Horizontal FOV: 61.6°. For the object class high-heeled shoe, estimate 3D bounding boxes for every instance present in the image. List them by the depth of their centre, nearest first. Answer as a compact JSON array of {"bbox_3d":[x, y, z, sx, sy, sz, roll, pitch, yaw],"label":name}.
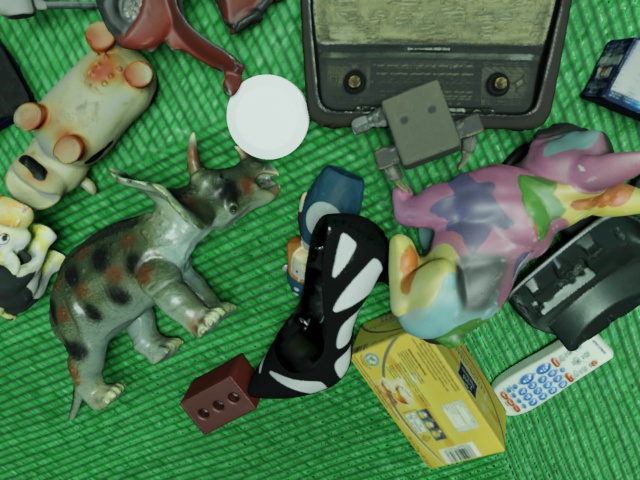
[{"bbox_3d":[-0.022,0.077,0.539,0.249,0.086,0.145,-41,131,15],"label":"high-heeled shoe"}]

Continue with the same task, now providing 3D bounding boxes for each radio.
[{"bbox_3d":[0.098,-0.170,0.499,0.230,0.073,0.131,2,108,5],"label":"radio"}]

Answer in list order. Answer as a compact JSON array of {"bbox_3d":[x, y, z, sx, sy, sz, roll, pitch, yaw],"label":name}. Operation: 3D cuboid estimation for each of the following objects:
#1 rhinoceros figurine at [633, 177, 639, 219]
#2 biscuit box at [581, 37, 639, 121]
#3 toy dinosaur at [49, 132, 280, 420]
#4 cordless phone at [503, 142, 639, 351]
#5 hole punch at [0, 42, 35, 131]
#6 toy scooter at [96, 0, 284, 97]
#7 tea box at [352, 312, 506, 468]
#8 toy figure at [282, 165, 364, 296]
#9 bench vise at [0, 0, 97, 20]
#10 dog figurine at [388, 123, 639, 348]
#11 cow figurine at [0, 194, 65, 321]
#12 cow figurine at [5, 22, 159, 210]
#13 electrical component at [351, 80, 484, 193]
[{"bbox_3d":[0.393,-0.016,0.518,0.190,0.073,0.112,29,106,-3],"label":"rhinoceros figurine"},{"bbox_3d":[0.355,-0.121,0.495,0.203,0.063,0.059,22,107,-2],"label":"biscuit box"},{"bbox_3d":[-0.215,0.052,0.584,0.405,0.131,0.192,-35,89,19],"label":"toy dinosaur"},{"bbox_3d":[0.233,0.004,0.547,0.184,0.089,0.146,46,119,8],"label":"cordless phone"},{"bbox_3d":[-0.370,-0.160,0.554,0.116,0.092,0.142,-30,101,-17],"label":"hole punch"},{"bbox_3d":[-0.094,-0.214,0.490,0.184,0.075,0.135,-47,112,-10],"label":"toy scooter"},{"bbox_3d":[0.121,0.158,0.591,0.098,0.068,0.169,-27,102,28],"label":"tea box"},{"bbox_3d":[-0.002,-0.003,0.572,0.064,0.058,0.154,35,114,33],"label":"toy figure"},{"bbox_3d":[-0.335,-0.301,0.486,0.241,0.129,0.223,-3,118,28],"label":"bench vise"},{"bbox_3d":[0.176,-0.007,0.472,0.219,0.191,0.108,-13,146,30],"label":"dog figurine"},{"bbox_3d":[-0.323,0.021,0.550,0.068,0.098,0.167,21,152,-6],"label":"cow figurine"},{"bbox_3d":[-0.241,-0.112,0.539,0.085,0.127,0.195,40,92,-8],"label":"cow figurine"},{"bbox_3d":[0.088,-0.090,0.469,0.102,0.045,0.078,-26,80,11],"label":"electrical component"}]
